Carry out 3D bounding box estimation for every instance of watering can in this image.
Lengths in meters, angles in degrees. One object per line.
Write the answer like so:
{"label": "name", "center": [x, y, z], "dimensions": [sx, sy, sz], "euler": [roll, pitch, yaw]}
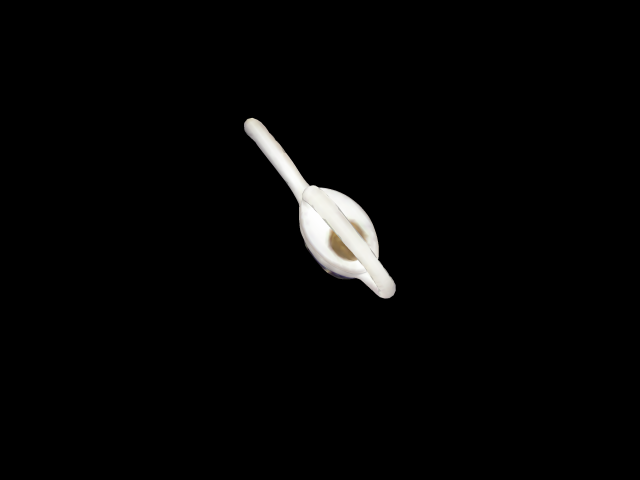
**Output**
{"label": "watering can", "center": [0.003, -0.043, 0.850], "dimensions": [0.104, 0.350, 0.222], "euler": [-38, -9, -6]}
